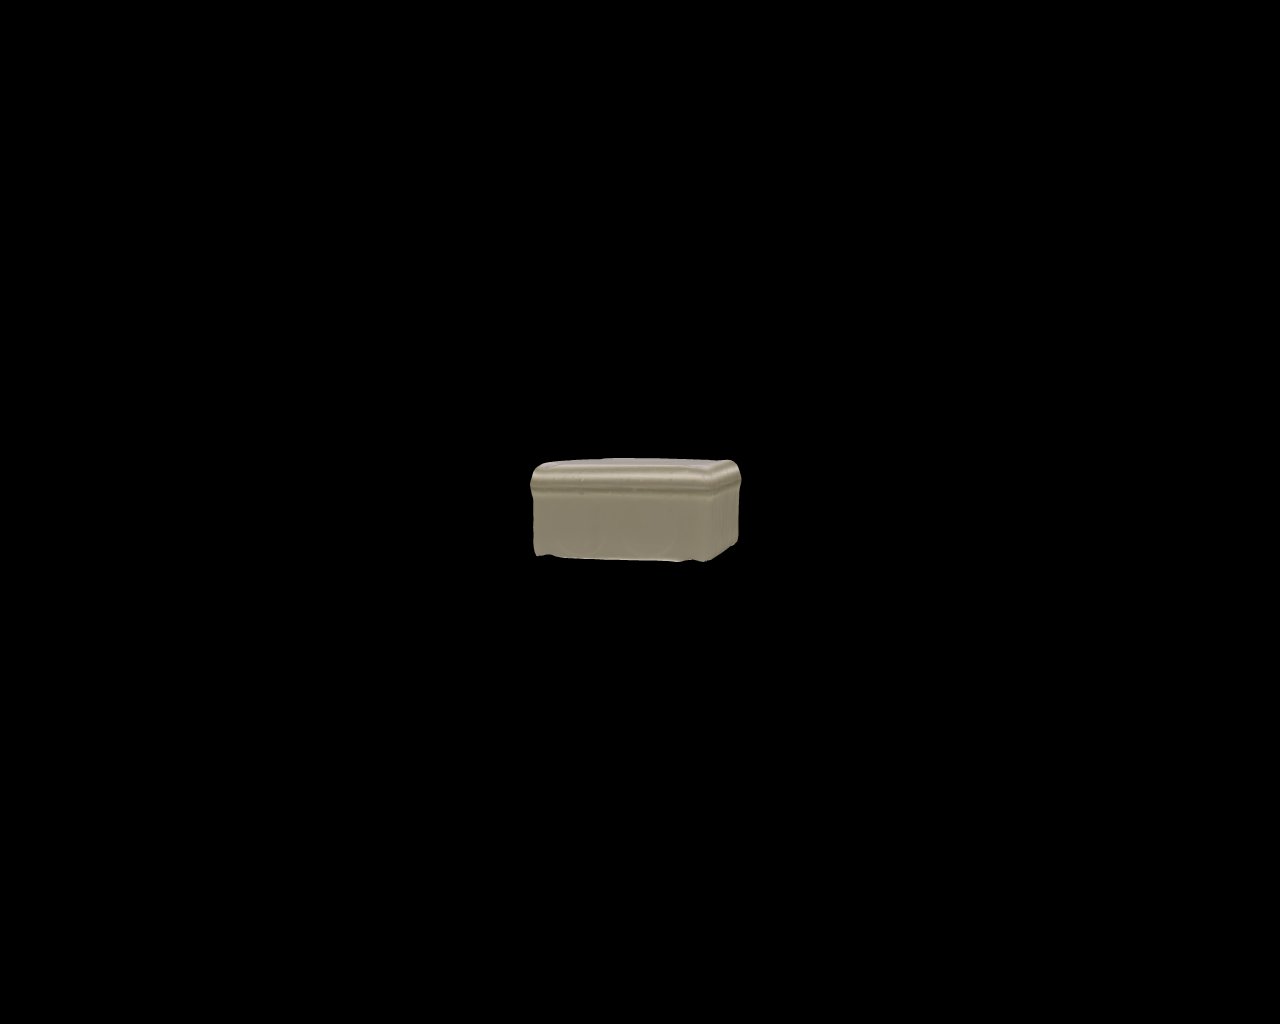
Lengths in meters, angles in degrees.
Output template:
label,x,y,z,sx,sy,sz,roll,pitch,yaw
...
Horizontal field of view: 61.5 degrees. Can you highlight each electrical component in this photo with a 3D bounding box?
label,x,y,z,sx,sy,sz,roll,pitch,yaw
electrical component,0.001,-0.003,0.650,0.109,0.056,0.109,1,5,15
